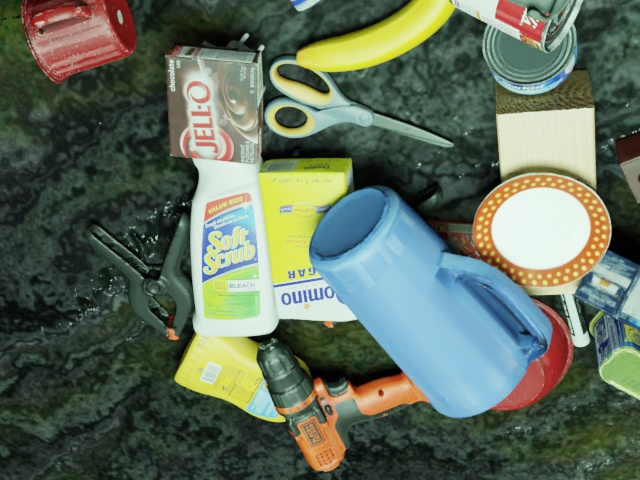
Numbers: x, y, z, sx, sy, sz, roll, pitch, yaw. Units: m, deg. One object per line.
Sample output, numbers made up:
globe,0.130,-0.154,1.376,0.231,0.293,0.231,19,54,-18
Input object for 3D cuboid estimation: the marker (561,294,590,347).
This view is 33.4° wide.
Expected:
marker,0.275,0.065,1.171,0.020,0.020,0.121,-12,119,16

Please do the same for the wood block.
wood block,0.227,-0.055,1.062,0.091,0.090,0.206,-4,122,11

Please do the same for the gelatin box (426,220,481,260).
gelatin box,0.148,0.024,1.159,0.073,0.030,0.089,4,122,6

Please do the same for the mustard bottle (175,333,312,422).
mustard bottle,-0.069,0.166,1.266,0.191,0.058,0.096,25,123,-7

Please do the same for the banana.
banana,0.068,-0.210,1.022,0.198,0.037,0.069,-35,107,26

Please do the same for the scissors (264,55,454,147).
scissors,0.029,-0.117,1.098,0.201,0.016,0.096,31,123,-11

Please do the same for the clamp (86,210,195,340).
clamp,-0.198,0.041,1.219,0.120,0.039,0.171,2,122,8

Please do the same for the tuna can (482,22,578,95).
tuna can,0.196,-0.180,0.994,0.086,0.033,0.086,-4,78,17

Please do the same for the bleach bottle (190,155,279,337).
bleach bottle,-0.102,-0.015,1.156,0.102,0.068,0.251,-1,120,7

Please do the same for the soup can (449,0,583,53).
soup can,0.175,-0.220,0.953,0.102,0.068,0.069,32,126,22

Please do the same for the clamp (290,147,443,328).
clamp,0.023,0.001,1.161,0.164,0.036,0.210,22,122,1

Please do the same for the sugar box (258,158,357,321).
sugar box,-0.007,0.002,1.120,0.093,0.048,0.176,0,116,14

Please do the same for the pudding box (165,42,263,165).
pudding box,-0.101,-0.132,1.040,0.090,0.039,0.113,6,122,5

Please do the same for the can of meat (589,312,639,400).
can of meat,0.348,0.126,1.160,0.102,0.084,0.058,27,122,-8

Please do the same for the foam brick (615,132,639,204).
foam brick,0.338,-0.080,1.050,0.078,0.051,0.053,-23,116,21

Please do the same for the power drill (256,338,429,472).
power drill,0.037,0.158,1.212,0.187,0.057,0.184,-25,118,1

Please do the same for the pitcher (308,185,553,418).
pitcher,0.108,0.057,1.066,0.149,0.145,0.242,-42,120,3

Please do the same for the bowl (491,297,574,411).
bowl,0.206,0.140,1.208,0.162,0.055,0.162,4,122,6

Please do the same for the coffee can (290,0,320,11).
coffee can,-0.029,-0.290,0.947,0.103,0.102,0.140,-36,110,26

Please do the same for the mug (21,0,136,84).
mug,-0.234,-0.208,1.028,0.081,0.117,0.093,-15,87,11
